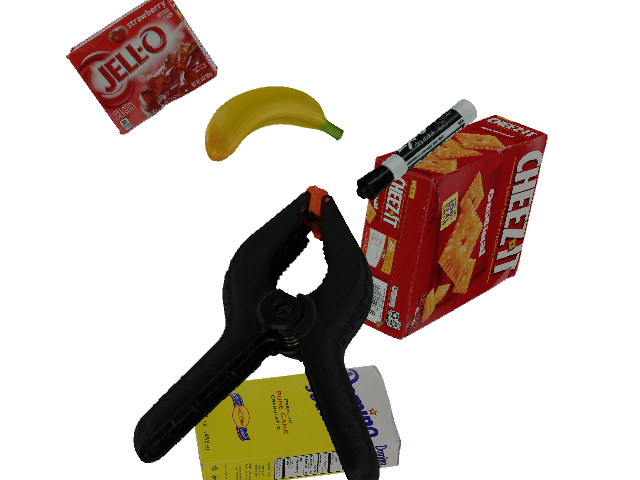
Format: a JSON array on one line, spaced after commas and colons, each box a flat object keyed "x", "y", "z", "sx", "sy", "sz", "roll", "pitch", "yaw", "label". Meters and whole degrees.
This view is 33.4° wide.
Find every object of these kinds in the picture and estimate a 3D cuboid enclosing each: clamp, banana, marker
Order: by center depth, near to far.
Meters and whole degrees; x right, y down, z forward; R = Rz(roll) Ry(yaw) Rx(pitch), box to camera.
[{"x": -0.009, "y": 0.051, "z": 0.543, "sx": 0.120, "sy": 0.171, "sz": 0.039, "roll": 18, "pitch": -27, "yaw": 10, "label": "clamp"}, {"x": 0.073, "y": -0.068, "z": 0.809, "sx": 0.121, "sy": 0.020, "sz": 0.020, "roll": -39, "pitch": 18, "yaw": -23, "label": "marker"}, {"x": -0.053, "y": -0.117, "z": 1.021, "sx": 0.070, "sy": 0.037, "sz": 0.197, "roll": 42, "pitch": 34, "yaw": 23, "label": "banana"}]

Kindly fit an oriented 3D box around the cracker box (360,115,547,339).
[{"x": 0.126, "y": -0.017, "z": 1.020, "sx": 0.072, "sy": 0.164, "sz": 0.213, "roll": 26, "pitch": 30, "yaw": 32, "label": "cracker box"}]

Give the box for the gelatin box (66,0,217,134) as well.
[{"x": -0.133, "y": -0.134, "z": 0.803, "sx": 0.089, "sy": 0.073, "sz": 0.030, "roll": -30, "pitch": 20, "yaw": 8, "label": "gelatin box"}]

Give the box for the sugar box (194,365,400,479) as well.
[{"x": -0.024, "y": 0.166, "z": 0.960, "sx": 0.176, "sy": 0.048, "sz": 0.093, "roll": -8, "pitch": 43, "yaw": -8, "label": "sugar box"}]
